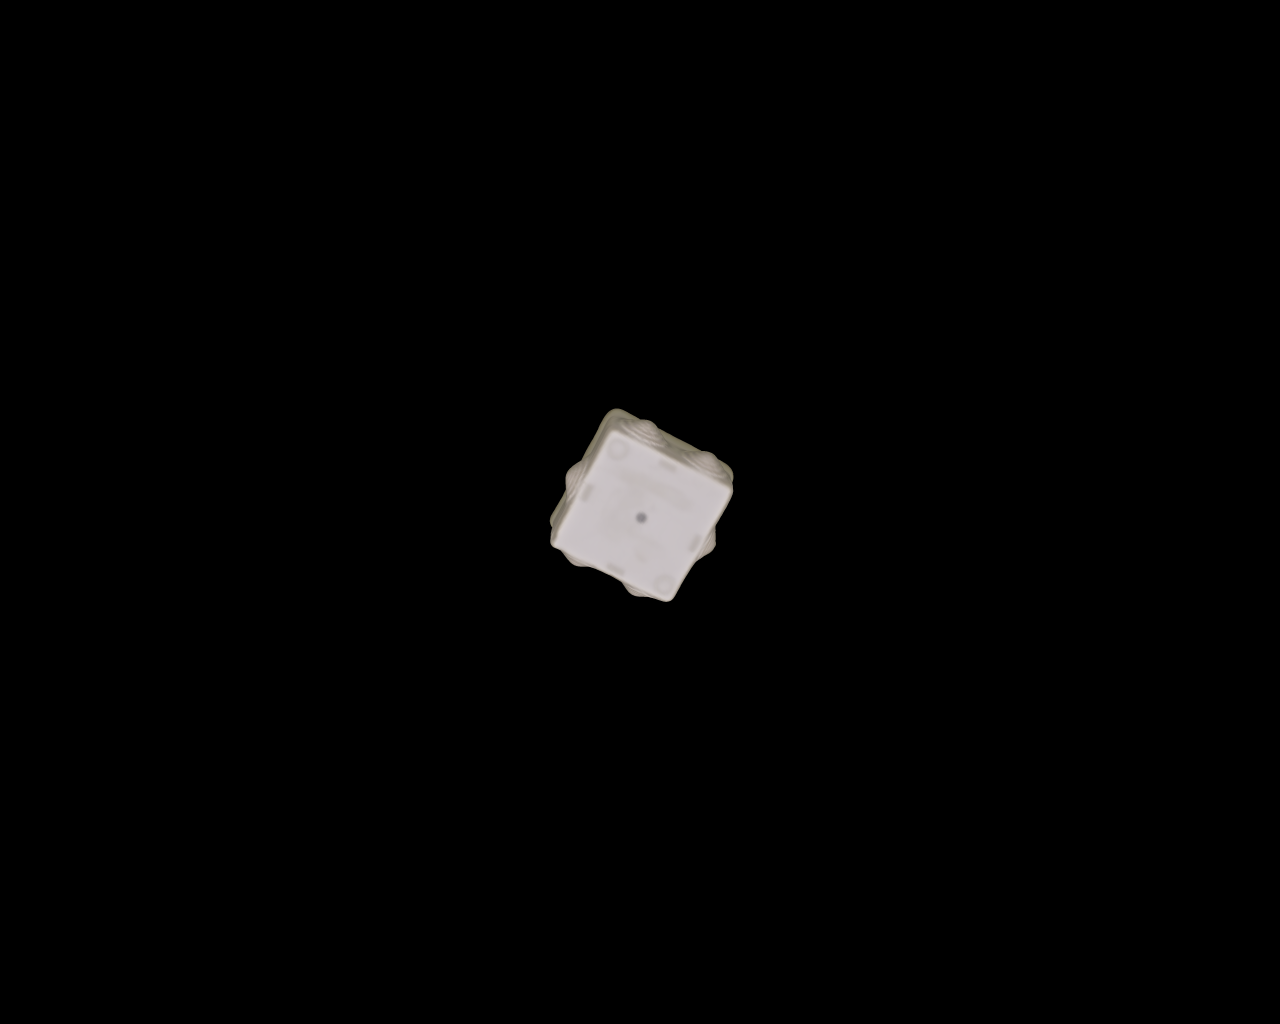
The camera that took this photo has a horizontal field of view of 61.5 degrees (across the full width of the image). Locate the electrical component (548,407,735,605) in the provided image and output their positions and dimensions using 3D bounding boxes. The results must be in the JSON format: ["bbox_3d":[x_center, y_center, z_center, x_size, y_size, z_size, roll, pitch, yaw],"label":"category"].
[{"bbox_3d":[0.001,-0.003,0.650,0.100,0.099,0.048,27,14,-7],"label":"electrical component"}]
